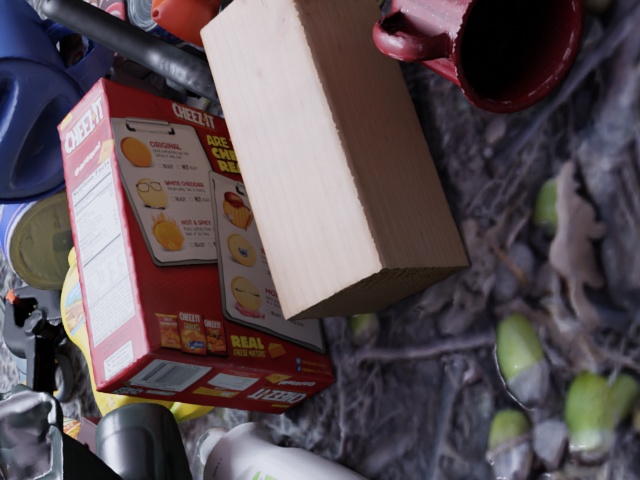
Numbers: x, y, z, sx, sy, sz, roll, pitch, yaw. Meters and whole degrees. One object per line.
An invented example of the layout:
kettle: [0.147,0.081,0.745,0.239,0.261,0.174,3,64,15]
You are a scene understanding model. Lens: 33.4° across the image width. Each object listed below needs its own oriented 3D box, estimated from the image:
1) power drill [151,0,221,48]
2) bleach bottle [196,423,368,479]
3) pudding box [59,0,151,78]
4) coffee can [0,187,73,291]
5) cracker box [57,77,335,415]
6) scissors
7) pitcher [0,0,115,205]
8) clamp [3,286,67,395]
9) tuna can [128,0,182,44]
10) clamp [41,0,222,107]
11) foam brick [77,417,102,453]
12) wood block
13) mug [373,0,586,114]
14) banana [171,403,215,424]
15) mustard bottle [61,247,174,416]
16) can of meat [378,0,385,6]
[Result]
power drill: [-0.064,-0.245,0.827,0.188,0.057,0.184,-53,19,25]
bleach bottle: [-0.006,0.180,0.693,0.251,0.067,0.102,28,101,50]
pudding box: [-0.206,-0.184,1.023,0.114,0.039,0.090,-26,62,42]
coffee can: [-0.264,-0.031,1.002,0.140,0.102,0.103,42,112,45]
cracker box: [-0.089,0.009,0.751,0.072,0.163,0.214,-36,55,34]
scissors: [-0.284,0.106,1.056,0.096,0.016,0.202,-46,50,29]
pitcher: [-0.280,-0.149,0.967,0.243,0.149,0.145,-123,41,-54]
clamp: [-0.260,0.093,1.000,0.172,0.039,0.120,14,64,52]
tuna can: [-0.137,-0.223,0.960,0.086,0.033,0.086,-16,68,46]
clamp: [-0.100,-0.133,0.850,0.210,0.164,0.036,28,96,24]
foam brick: [-0.160,0.181,0.871,0.078,0.051,0.053,15,92,49]
wood block: [0.006,-0.061,0.688,0.090,0.090,0.206,-30,71,40]
mug: [0.085,-0.129,0.633,0.082,0.117,0.093,42,146,50]
banana: [-0.091,0.053,0.818,0.037,0.069,0.198,117,155,-56]
mustard bottle: [-0.168,0.060,0.895,0.096,0.058,0.192,-43,52,10]
can of meat: [0.016,-0.212,0.770,0.102,0.057,0.084,-51,46,27]
